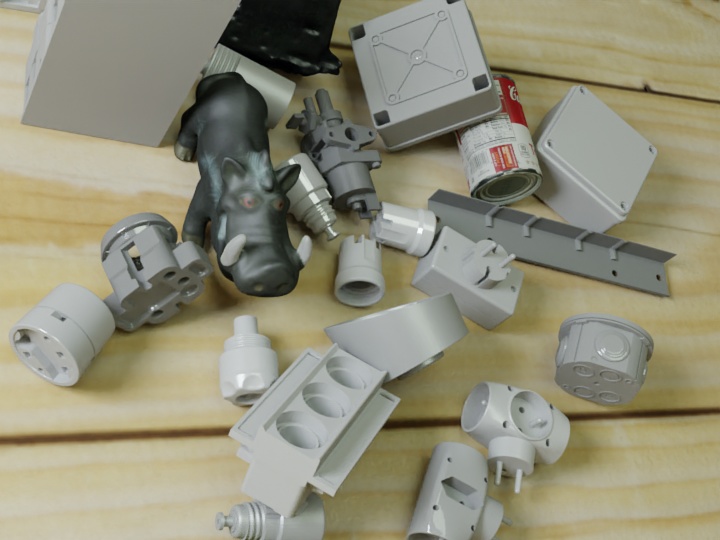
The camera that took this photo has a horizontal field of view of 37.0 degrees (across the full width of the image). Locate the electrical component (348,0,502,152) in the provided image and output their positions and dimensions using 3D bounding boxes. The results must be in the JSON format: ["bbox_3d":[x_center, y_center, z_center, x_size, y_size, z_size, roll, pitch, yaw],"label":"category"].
[{"bbox_3d":[0.057,-0.175,0.944,0.109,0.056,0.108,-19,69,11],"label":"electrical component"}]

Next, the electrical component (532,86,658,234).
[{"bbox_3d":[0.216,-0.103,1.029,0.109,0.056,0.108,39,52,-5],"label":"electrical component"}]

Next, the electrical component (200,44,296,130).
[{"bbox_3d":[-0.099,-0.153,0.887,0.081,0.043,0.043,26,55,-15],"label":"electrical component"}]

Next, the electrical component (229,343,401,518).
[{"bbox_3d":[-0.032,0.111,0.745,0.079,0.063,0.121,28,30,10],"label":"electrical component"}]

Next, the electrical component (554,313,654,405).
[{"bbox_3d":[0.206,0.075,0.913,0.080,0.080,0.051,28,59,-14],"label":"electrical component"}]

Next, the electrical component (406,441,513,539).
[{"bbox_3d":[0.081,0.181,0.807,0.079,0.043,0.077,31,54,-12],"label":"electrical component"}]

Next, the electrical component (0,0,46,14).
[{"bbox_3d":[-0.219,-0.255,0.863,0.150,0.062,0.089,3,63,-28],"label":"electrical component"}]

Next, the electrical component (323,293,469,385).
[{"bbox_3d":[0.030,0.048,0.820,0.099,0.099,0.064,-28,86,-37],"label":"electrical component"}]

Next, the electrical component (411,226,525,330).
[{"bbox_3d":[0.100,-0.001,0.896,0.083,0.076,0.047,30,54,-12],"label":"electrical component"}]

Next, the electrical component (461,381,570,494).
[{"bbox_3d":[0.122,0.137,0.853,0.077,0.044,0.079,25,55,-16],"label":"electrical component"}]

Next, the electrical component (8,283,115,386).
[{"bbox_3d":[-0.198,0.042,0.720,0.055,0.055,0.047,39,49,-6],"label":"electrical component"}]

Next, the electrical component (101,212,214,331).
[{"bbox_3d":[-0.150,-0.003,0.763,0.057,0.078,0.058,58,9,29],"label":"electrical component"}]

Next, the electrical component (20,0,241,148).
[{"bbox_3d":[-0.169,-0.169,0.766,0.105,0.186,0.060,8,61,-26],"label":"electrical component"}]

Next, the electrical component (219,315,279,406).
[{"bbox_3d":[-0.081,0.064,0.780,0.043,0.043,0.062,7,61,-26],"label":"electrical component"}]

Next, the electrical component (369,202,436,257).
[{"bbox_3d":[0.035,-0.035,0.902,0.046,0.040,0.040,14,58,-16],"label":"electrical component"}]

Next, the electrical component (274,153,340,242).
[{"bbox_3d":[-0.043,-0.058,0.869,0.040,0.040,0.078,-29,81,-37],"label":"electrical component"}]

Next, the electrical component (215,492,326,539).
[{"bbox_3d":[-0.060,0.172,0.735,0.078,0.040,0.040,7,62,-26],"label":"electrical component"}]

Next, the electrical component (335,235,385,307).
[{"bbox_3d":[0.000,0.000,0.864,0.040,0.040,0.046,17,51,-21],"label":"electrical component"}]
